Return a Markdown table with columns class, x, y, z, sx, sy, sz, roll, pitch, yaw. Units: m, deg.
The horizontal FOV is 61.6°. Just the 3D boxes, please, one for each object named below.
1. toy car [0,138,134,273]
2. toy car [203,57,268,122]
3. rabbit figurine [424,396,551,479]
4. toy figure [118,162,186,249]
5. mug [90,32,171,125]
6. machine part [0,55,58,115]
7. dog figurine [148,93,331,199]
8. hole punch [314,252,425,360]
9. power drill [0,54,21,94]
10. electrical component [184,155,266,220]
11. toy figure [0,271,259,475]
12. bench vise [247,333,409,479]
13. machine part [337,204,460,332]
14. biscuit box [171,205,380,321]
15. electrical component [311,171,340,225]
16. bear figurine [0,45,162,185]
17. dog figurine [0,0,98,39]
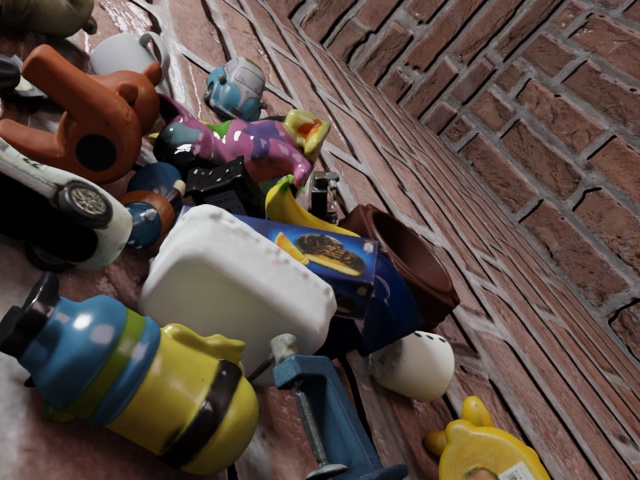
| class | x | y | z | sx | sy | sz | roll | pitch | yaw |
| --- | --- | --- | --- | --- | --- | --- | --- | --- | --- |
| toy car | -0.246 | -0.040 | 0.413 | 0.201 | 0.073 | 0.056 | 33 | 27 | -24 |
| toy car | -0.147 | -0.282 | 0.994 | 0.109 | 0.103 | 0.162 | 31 | 27 | -31 |
| rabbit figurine | 0.185 | 0.262 | 0.584 | 0.163 | 0.122 | 0.173 | 49 | 6 | 39 |
| toy figure | -0.172 | -0.033 | 0.541 | 0.057 | 0.064 | 0.155 | 43 | 19 | -23 |
| mug | -0.238 | -0.214 | 0.719 | 0.107 | 0.109 | 0.081 | 60 | 21 | 8 |
| machine part | -0.306 | -0.171 | 0.605 | 0.084 | 0.039 | 0.139 | 40 | 22 | 16 |
| dog figurine | -0.111 | -0.127 | 0.707 | 0.219 | 0.108 | 0.191 | 25 | 49 | -6 |
| hole punch | 0.045 | 0.070 | 0.603 | 0.142 | 0.092 | 0.115 | -15 | 91 | -39 |
| power drill | -0.397 | -0.186 | 0.432 | 0.207 | 0.086 | 0.232 | 49 | 24 | -6 |
| electrical component | -0.104 | -0.038 | 0.645 | 0.048 | 0.075 | 0.119 | -96 | 171 | -46 |
| toy figure | -0.124 | 0.096 | 0.365 | 0.180 | 0.082 | 0.089 | 36 | 33 | -28 |
| bench vise | 0.025 | 0.182 | 0.403 | 0.223 | 0.129 | 0.241 | 11 | 46 | -48 |
| machine part | 0.123 | 0.043 | 0.880 | 0.201 | 0.087 | 0.202 | 32 | 26 | -27 |
| biscuit box | -0.046 | 0.021 | 0.530 | 0.203 | 0.059 | 0.063 | 10 | 48 | 1 |
| electrical component | 0.008 | -0.069 | 0.879 | 0.045 | 0.102 | 0.078 | 2 | 35 | 2 |
| bear figurine | -0.234 | -0.140 | 0.560 | 0.132 | 0.120 | 0.196 | 28 | 25 | -27 |
| dog figurine | -0.364 | -0.281 | 0.653 | 0.172 | 0.121 | 0.191 | 26 | 41 | -30 |
